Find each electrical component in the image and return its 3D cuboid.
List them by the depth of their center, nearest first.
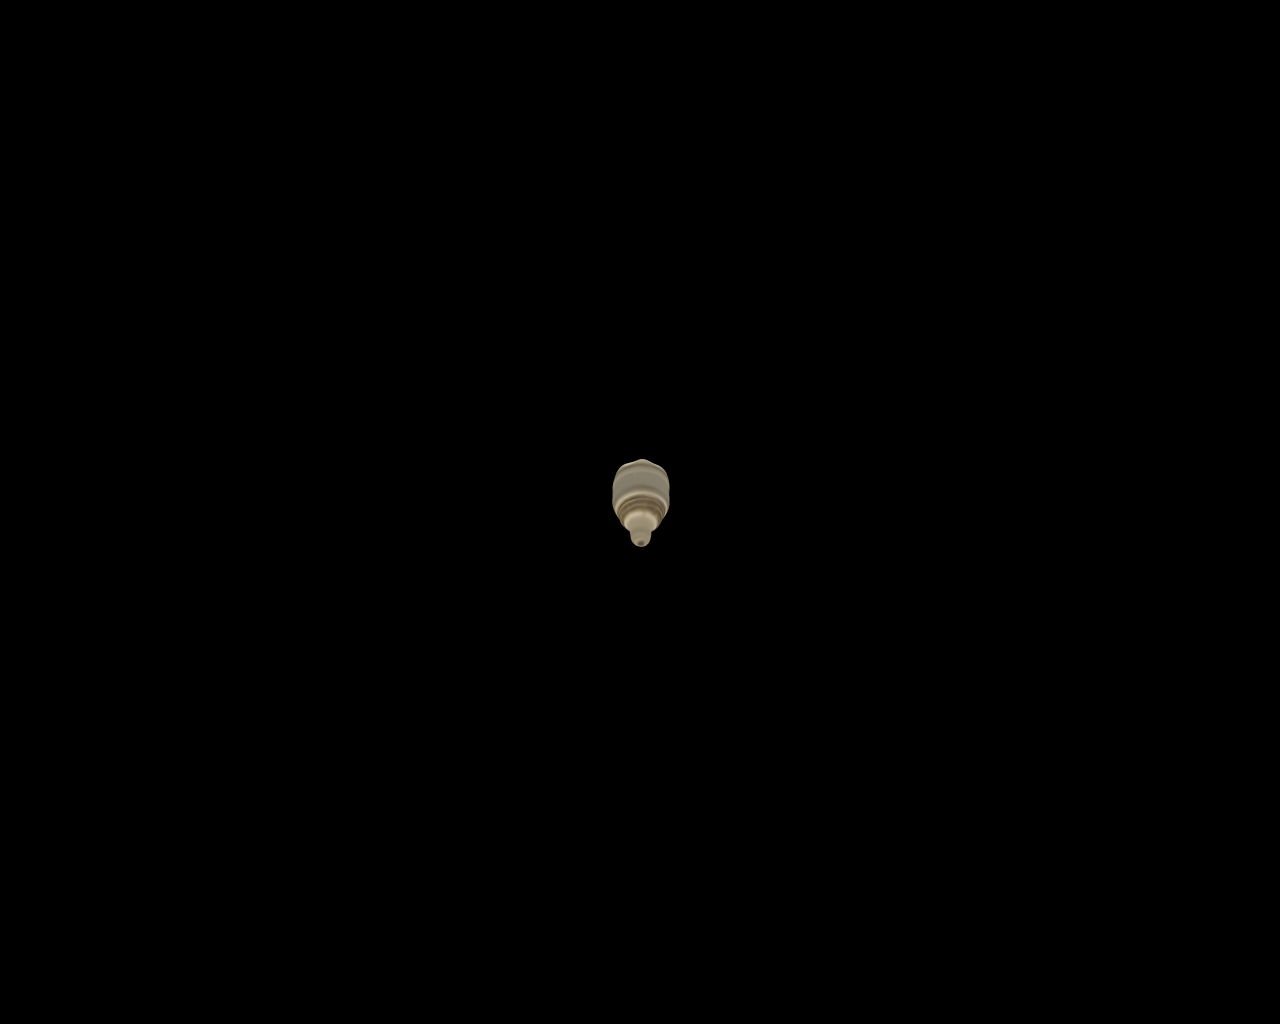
[{"bbox_3d":[0.001,-0.003,0.650,0.035,0.035,0.061,0,44,0],"label":"electrical component"}]
